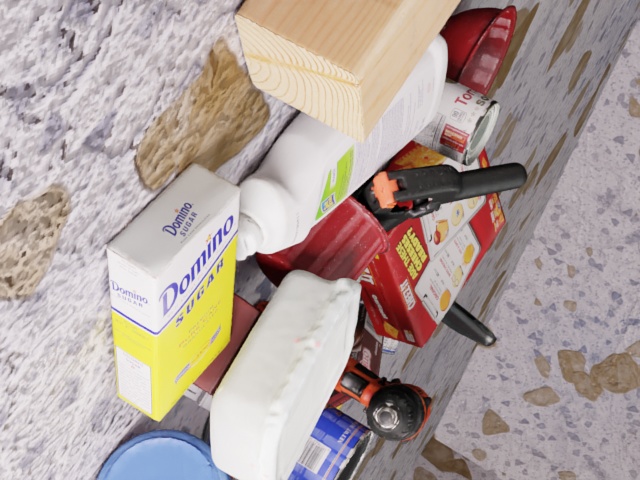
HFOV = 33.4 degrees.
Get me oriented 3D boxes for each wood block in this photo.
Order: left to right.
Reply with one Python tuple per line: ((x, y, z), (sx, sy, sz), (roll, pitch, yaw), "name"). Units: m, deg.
((0.043, -0.181, 0.690), (0.206, 0.091, 0.090), (-56, 164, -15), "wood block")

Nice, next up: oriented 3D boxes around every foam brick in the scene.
((-0.081, 0.079, 0.848), (0.078, 0.051, 0.053), (-59, 166, -5), "foam brick")

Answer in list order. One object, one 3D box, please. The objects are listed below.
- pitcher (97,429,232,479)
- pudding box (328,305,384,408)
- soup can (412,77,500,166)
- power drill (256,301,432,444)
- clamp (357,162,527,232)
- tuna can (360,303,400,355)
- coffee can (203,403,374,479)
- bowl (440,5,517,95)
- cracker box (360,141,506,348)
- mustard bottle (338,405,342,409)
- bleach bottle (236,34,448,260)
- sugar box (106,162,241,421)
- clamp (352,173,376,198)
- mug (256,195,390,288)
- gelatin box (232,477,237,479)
((-0.109, 0.252, 0.924), (0.149, 0.145, 0.243), (-50, 160, -23), "pitcher")
((0.027, 0.136, 1.212), (0.090, 0.039, 0.113), (-34, -158, 29), "pudding box")
((0.107, -0.119, 0.996), (0.068, 0.102, 0.068), (-53, 161, -27), "soup can")
((0.015, 0.126, 0.997), (0.057, 0.188, 0.184), (-59, 167, -1), "power drill")
((0.083, -0.037, 0.967), (0.165, 0.036, 0.209), (-21, 172, 28), "clamp")
((0.061, 0.107, 1.318), (0.034, 0.086, 0.086), (-64, 165, 6), "tuna can")
((-0.031, 0.199, 1.072), (0.102, 0.140, 0.103), (-54, 164, -24), "coffee can")
((0.140, -0.177, 1.095), (0.162, 0.055, 0.162), (-54, 164, -23), "bowl")
((0.117, -0.015, 1.189), (0.213, 0.072, 0.164), (-52, 136, -31), "cracker box")
((-0.012, 0.196, 1.296), (0.191, 0.058, 0.096), (-27, 132, -65), "mustard bottle")
((0.008, -0.074, 0.839), (0.250, 0.068, 0.102), (-45, 152, -36), "bleach bottle")
((-0.098, 0.040, 0.730), (0.093, 0.048, 0.176), (-50, 163, -35), "sugar box")
((0.034, -0.055, 1.010), (0.120, 0.039, 0.172), (-54, 169, -56), "clamp")
((-0.006, 0.001, 0.908), (0.081, 0.093, 0.117), (-50, 132, -18), "mug")
((-0.095, 0.252, 1.185), (0.089, 0.030, 0.073), (-42, 158, -51), "gelatin box")
